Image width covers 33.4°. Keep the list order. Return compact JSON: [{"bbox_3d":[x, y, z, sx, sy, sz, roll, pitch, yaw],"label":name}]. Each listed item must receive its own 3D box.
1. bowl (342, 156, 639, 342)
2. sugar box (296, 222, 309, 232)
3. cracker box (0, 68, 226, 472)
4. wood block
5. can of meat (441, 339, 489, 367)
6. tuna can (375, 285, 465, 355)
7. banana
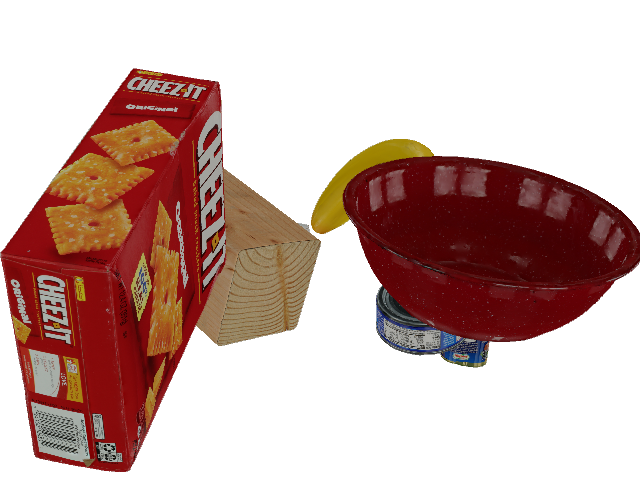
[{"bbox_3d":[0.089,0.009,0.583,0.162,0.055,0.162,6,26,-3],"label":"bowl"},{"bbox_3d":[-0.084,0.028,1.136,0.093,0.048,0.176,8,29,18],"label":"sugar box"},{"bbox_3d":[-0.119,0.013,0.682,0.072,0.164,0.213,9,38,8],"label":"cracker box"},{"bbox_3d":[-0.106,-0.007,0.928,0.090,0.091,0.206,-8,34,-43],"label":"wood block"},{"bbox_3d":[0.165,0.085,1.207,0.057,0.084,0.102,6,19,1],"label":"can of meat"},{"bbox_3d":[0.092,0.063,0.959,0.086,0.034,0.086,-3,33,2],"label":"tuna can"},{"bbox_3d":[0.042,-0.041,0.800,0.037,0.069,0.198,29,-11,-19],"label":"banana"}]
